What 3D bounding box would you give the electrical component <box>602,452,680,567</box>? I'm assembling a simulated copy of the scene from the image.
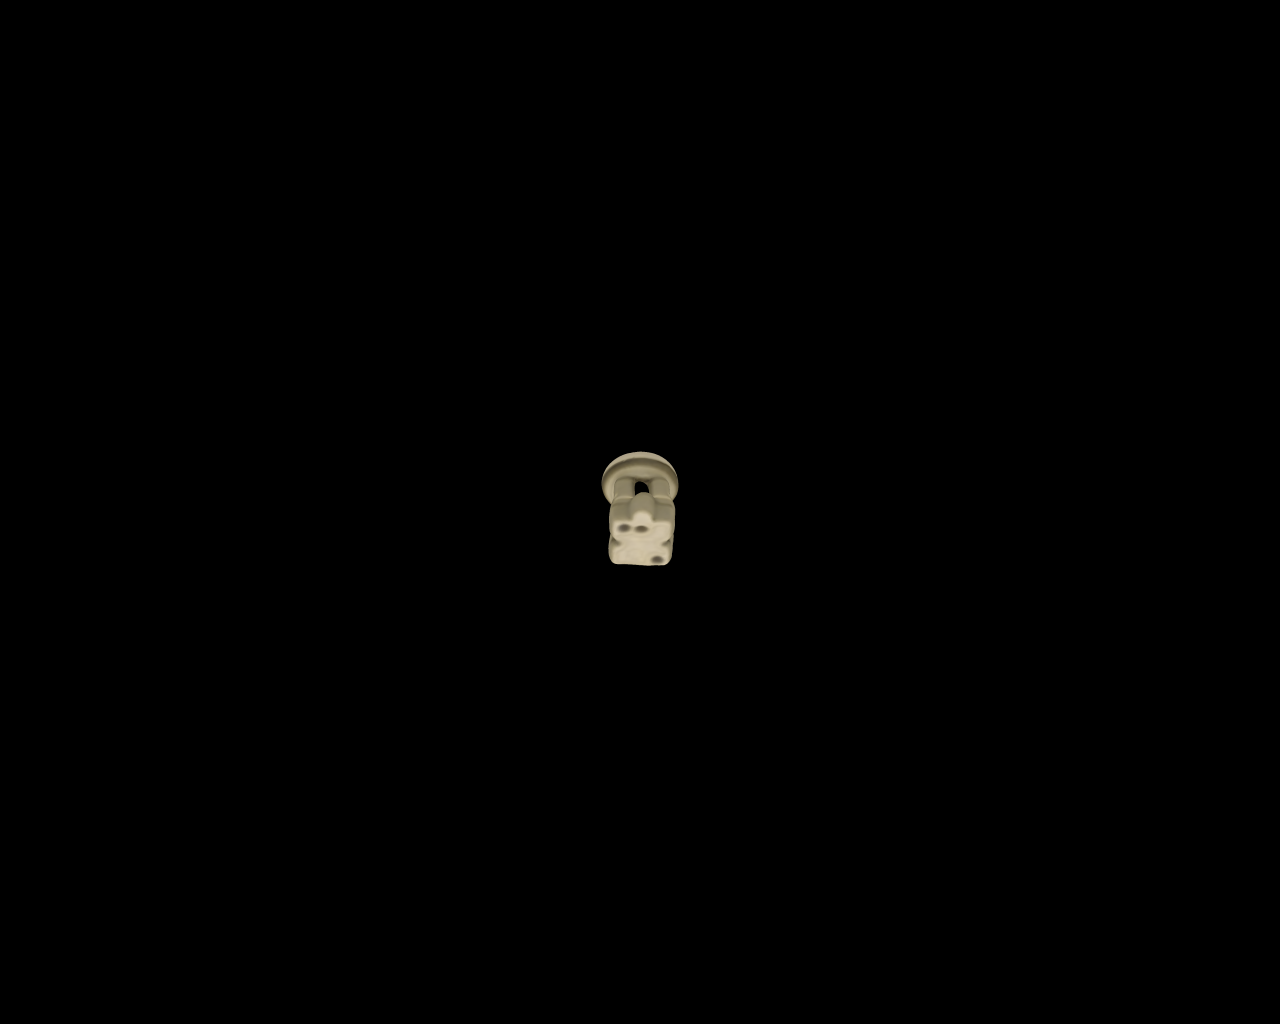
[{"bbox_3d":[0.001,-0.003,0.650,0.048,0.055,0.066,2,-40,-2],"label":"electrical component"}]
